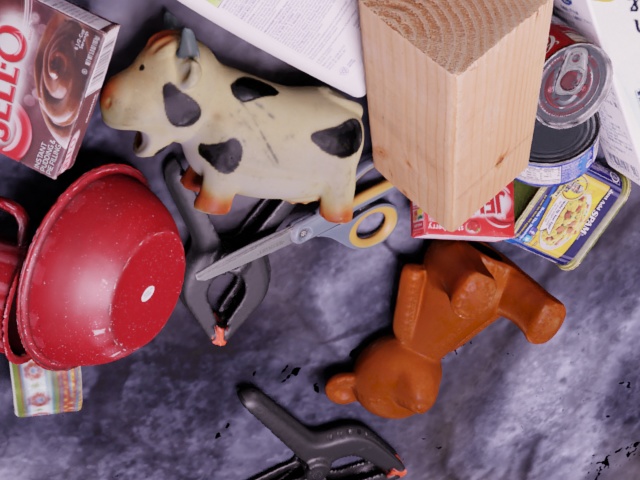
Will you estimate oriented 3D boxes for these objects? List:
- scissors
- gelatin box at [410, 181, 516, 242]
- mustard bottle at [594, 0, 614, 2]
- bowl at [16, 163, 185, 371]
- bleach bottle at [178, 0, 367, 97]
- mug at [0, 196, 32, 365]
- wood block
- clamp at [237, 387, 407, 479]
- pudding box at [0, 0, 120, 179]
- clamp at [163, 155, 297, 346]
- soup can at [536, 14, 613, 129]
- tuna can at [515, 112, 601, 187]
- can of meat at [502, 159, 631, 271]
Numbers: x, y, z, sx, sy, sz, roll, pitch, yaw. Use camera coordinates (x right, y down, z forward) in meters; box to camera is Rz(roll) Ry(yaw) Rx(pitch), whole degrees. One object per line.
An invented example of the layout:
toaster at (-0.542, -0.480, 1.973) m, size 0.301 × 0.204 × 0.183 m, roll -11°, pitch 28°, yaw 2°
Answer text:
scissors at (-0.006, 0.001, 0.869) m, size 0.201 × 0.016 × 0.096 m, roll -36°, pitch 138°, yaw -14°
gelatin box at (0.119, -0.037, 0.890) m, size 0.089 × 0.030 × 0.073 m, roll 3°, pitch 83°, yaw -23°
mustard bottle at (0.124, -0.230, 0.742) m, size 0.191 × 0.058 × 0.096 m, roll 11°, pitch 84°, yaw 2°
bowl at (-0.146, 0.028, 0.778) m, size 0.161 × 0.055 × 0.162 m, roll -48°, pitch 149°, yaw -43°
bleach bottle at (-0.049, -0.193, 0.723) m, size 0.250 × 0.068 × 0.103 m, roll 25°, pitch 110°, yaw -31°
mug at (-0.238, 0.024, 0.766) m, size 0.081 × 0.093 × 0.117 m, roll 14°, pitch 111°, yaw 10°
wood block at (0.094, -0.105, 0.749) m, size 0.090 × 0.090 × 0.206 m, roll -40°, pitch 156°, yaw -14°
clamp at (-0.016, 0.222, 1.029) m, size 0.209 × 0.036 × 0.165 m, roll 14°, pitch 116°, yaw -29°
pudding box at (-0.193, -0.110, 0.712) m, size 0.090 × 0.039 × 0.114 m, roll 26°, pitch 111°, yaw 1°
clamp at (-0.083, 0.005, 0.858) m, size 0.120 × 0.039 × 0.171 m, roll 11°, pitch 111°, yaw -20°
soup can at (0.169, -0.138, 0.819) m, size 0.068 × 0.102 × 0.068 m, roll -10°, pitch 125°, yaw -15°
tuna can at (0.184, -0.085, 0.870) m, size 0.086 × 0.086 × 0.034 m, roll -23°, pitch 144°, yaw -6°
can of meat at (0.205, -0.034, 0.934) m, size 0.083 × 0.057 × 0.102 m, roll 21°, pitch 112°, yaw -29°
